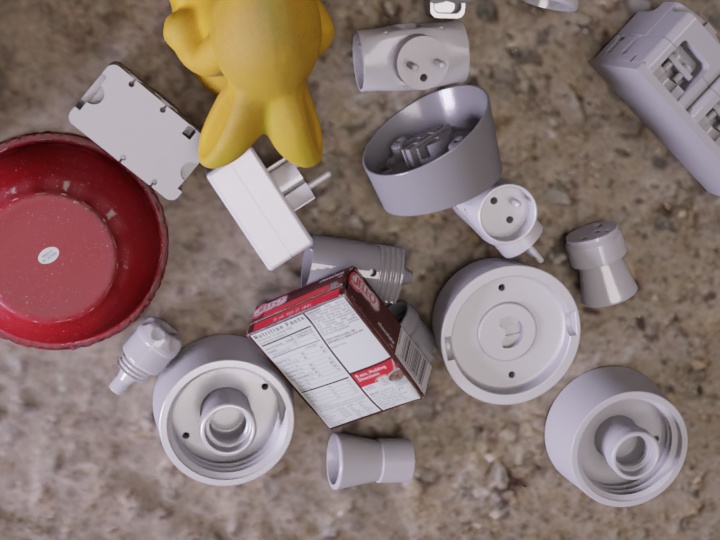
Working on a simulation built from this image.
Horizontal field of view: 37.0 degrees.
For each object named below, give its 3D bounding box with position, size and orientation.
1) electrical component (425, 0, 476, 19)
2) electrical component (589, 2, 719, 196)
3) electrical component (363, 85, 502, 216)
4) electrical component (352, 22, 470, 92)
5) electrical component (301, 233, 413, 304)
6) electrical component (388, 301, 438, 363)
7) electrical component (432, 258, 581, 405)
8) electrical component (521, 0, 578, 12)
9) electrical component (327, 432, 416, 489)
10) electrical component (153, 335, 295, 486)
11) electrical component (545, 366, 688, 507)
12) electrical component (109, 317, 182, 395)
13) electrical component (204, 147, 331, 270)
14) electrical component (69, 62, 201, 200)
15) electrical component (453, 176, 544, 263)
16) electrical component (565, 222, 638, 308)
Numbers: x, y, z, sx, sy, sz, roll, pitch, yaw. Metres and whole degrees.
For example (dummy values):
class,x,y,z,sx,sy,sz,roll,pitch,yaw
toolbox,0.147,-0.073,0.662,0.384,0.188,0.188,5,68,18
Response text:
class,x,y,z,sx,sy,sz,roll,pitch,yaw
electrical component,0.066,-0.217,0.755,0.058,0.057,0.078,-1,104,-10
electrical component,0.255,-0.122,0.797,0.150,0.089,0.061,42,93,-17
electrical component,0.052,-0.083,0.766,0.099,0.099,0.064,-23,113,-5
electrical component,0.039,-0.148,0.755,0.077,0.079,0.043,-7,109,-9
electrical component,0.000,0.000,0.803,0.081,0.043,0.043,8,102,-12
electrical component,0.037,0.053,0.825,0.040,0.040,0.046,-44,113,2
electrical component,0.107,0.042,0.824,0.108,0.060,0.108,-3,104,-10
electrical component,0.143,-0.224,0.777,0.044,0.044,0.065,12,96,-13
electrical component,0.010,0.149,0.843,0.065,0.044,0.044,2,103,-16
electrical component,-0.100,0.108,0.801,0.108,0.060,0.108,-2,104,-10
electrical component,0.210,0.138,0.867,0.108,0.060,0.108,-2,104,-10
electrical component,-0.161,0.066,0.793,0.035,0.035,0.061,40,96,-17
electrical component,-0.058,-0.057,0.776,0.076,0.047,0.083,-33,107,-1
electrical component,-0.150,-0.097,0.744,0.089,0.055,0.050,39,94,-17
electrical component,0.109,-0.036,0.797,0.043,0.077,0.079,-42,108,2
electrical component,0.187,-0.005,0.836,0.045,0.045,0.055,-21,106,-5
